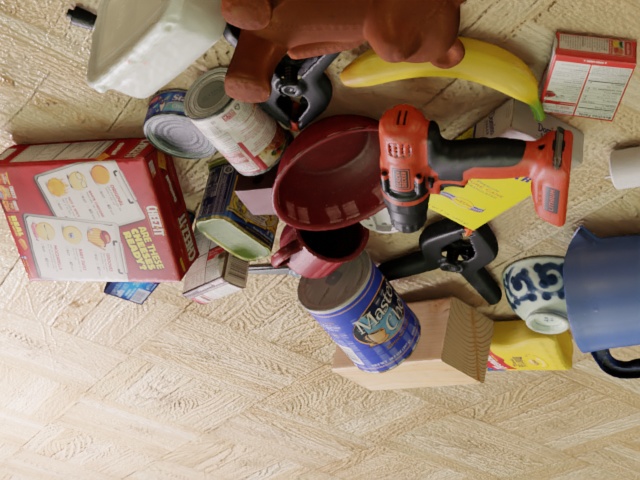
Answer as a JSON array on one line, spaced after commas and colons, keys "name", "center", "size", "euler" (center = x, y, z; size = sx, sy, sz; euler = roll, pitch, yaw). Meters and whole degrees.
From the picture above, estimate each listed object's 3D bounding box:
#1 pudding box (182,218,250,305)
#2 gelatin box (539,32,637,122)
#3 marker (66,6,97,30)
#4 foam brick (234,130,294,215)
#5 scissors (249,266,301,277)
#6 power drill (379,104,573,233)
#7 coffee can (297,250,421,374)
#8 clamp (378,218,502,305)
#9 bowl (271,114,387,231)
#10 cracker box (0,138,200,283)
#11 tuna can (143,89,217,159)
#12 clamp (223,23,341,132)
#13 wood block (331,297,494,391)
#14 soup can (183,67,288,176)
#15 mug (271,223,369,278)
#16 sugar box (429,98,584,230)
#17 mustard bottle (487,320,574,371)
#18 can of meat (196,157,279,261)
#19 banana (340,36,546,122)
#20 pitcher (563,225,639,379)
[{"name": "pudding box", "center": [-0.123, 0.014, 1.310], "size": [0.039, 0.113, 0.090], "euler": [27, 148, -31]}, {"name": "gelatin box", "center": [0.243, -0.149, 0.980], "size": [0.073, 0.030, 0.089], "euler": [8, 151, 4]}, {"name": "marker", "center": [-0.190, -0.202, 1.050], "size": [0.121, 0.020, 0.020], "euler": [18, 150, -13]}, {"name": "foam brick", "center": [-0.054, -0.073, 1.169], "size": [0.053, 0.078, 0.051], "euler": [-3, 149, 23]}, {"name": "scissors", "center": [-0.026, 0.029, 1.402], "size": [0.202, 0.016, 0.096], "euler": [9, 145, 14]}, {"name": "power drill", "center": [0.151, -0.058, 1.056], "size": [0.188, 0.057, 0.184], "euler": [4, 149, 11]}, {"name": "coffee can", "center": [0.051, 0.088, 1.340], "size": [0.103, 0.102, 0.140], "euler": [-10, 136, 33]}, {"name": "clamp", "center": [0.152, 0.020, 1.300], "size": [0.164, 0.036, 0.210], "euler": [8, 154, 5]}, {"name": "bowl", "center": [0.019, -0.080, 1.117], "size": [0.162, 0.055, 0.162], "euler": [-14, 146, -10]}, {"name": "cracker box", "center": [-0.266, -0.034, 1.261], "size": [0.214, 0.072, 0.164], "euler": [-1, 120, 21]}, {"name": "tuna can", "center": [-0.147, -0.124, 1.157], "size": [0.086, 0.033, 0.086], "euler": [9, 151, 5]}, {"name": "clamp", "center": [-0.038, -0.164, 1.042], "size": [0.120, 0.039, 0.171], "euler": [12, 151, -1]}, {"name": "wood block", "center": [0.123, 0.144, 1.448], "size": [0.090, 0.090, 0.207], "euler": [31, 152, -34]}, {"name": "soup can", "center": [-0.087, -0.122, 1.105], "size": [0.069, 0.068, 0.102], "euler": [-7, 146, 29]}, {"name": "mug", "center": [-0.008, 0.002, 1.255], "size": [0.093, 0.117, 0.082], "euler": [56, 153, 6]}, {"name": "sugar box", "center": [0.181, -0.076, 1.114], "size": [0.093, 0.048, 0.177], "euler": [24, 149, -21]}, {"name": "mustard bottle", "center": [0.244, 0.147, 1.468], "size": [0.192, 0.058, 0.096], "euler": [-5, 148, 27]}, {"name": "can of meat", "center": [-0.092, -0.035, 1.243], "size": [0.058, 0.084, 0.102], "euler": [-15, 142, 39]}, {"name": "banana", "center": [0.117, -0.156, 0.988], "size": [0.198, 0.037, 0.070], "euler": [13, 118, 9]}, {"name": "pitcher", "center": [0.402, 0.060, 1.185], "size": [0.243, 0.145, 0.149], "euler": [-8, 149, 25]}]
